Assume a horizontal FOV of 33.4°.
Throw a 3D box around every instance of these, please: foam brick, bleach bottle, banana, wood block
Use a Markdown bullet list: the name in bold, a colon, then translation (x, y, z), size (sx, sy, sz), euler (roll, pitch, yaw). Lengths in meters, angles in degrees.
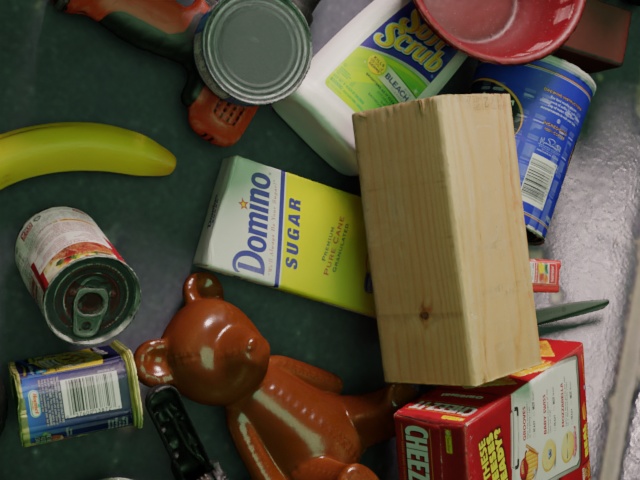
- **foam brick**: translation (0.227, -0.184, 0.948), size (0.078, 0.053, 0.051), euler (12, 86, -21)
- **bleach bottle**: translation (0.075, -0.174, 0.889), size (0.102, 0.068, 0.250), euler (44, 74, -15)
- **banana**: translation (-0.208, -0.054, 0.801), size (0.197, 0.037, 0.069), euler (-21, 120, -17)
- **wood block**: translation (0.095, -0.001, 0.805), size (0.090, 0.091, 0.206), euler (-9, 93, -45)

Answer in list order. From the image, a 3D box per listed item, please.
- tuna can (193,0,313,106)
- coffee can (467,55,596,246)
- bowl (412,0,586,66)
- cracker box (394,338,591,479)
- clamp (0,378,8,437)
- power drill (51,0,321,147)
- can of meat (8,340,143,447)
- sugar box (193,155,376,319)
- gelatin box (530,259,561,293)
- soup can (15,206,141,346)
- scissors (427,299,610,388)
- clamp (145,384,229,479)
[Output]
- **tuna can**: translation (-0.051, -0.143, 0.798), size (0.086, 0.034, 0.086), euler (-1, 93, -21)
- **coffee can**: translation (0.161, -0.078, 0.898), size (0.102, 0.103, 0.140), euler (22, 83, -19)
- **bowl**: translation (0.129, -0.208, 0.849), size (0.162, 0.055, 0.162), euler (3, 79, -17)
- **cracker box**: translation (0.144, 0.184, 0.856), size (0.213, 0.072, 0.164), euler (-18, 106, -51)
- **clamp**: translation (-0.278, 0.157, 0.758), size (0.165, 0.036, 0.210), euler (-8, 80, 10)
- **power drill**: translation (-0.097, -0.192, 0.826), size (0.187, 0.057, 0.184), euler (32, 77, -17)
- **can of meat**: translation (-0.180, 0.111, 0.776), size (0.083, 0.102, 0.057), euler (-8, 94, -18)
- **sugar box**: translation (-0.006, 0.001, 0.869), size (0.176, 0.048, 0.093), euler (17, 84, -21)
- **gelatin box**: translation (0.148, 0.028, 0.902), size (0.073, 0.089, 0.030), euler (4, 87, -20)
- **soup can**: translation (-0.176, 0.023, 0.767), size (0.068, 0.102, 0.068), euler (-12, 117, -24)
- **scissors**: translation (0.168, 0.091, 0.949), size (0.201, 0.016, 0.096), euler (7, 90, -20)
- **clamp**: translation (-0.091, 0.173, 0.790), size (0.039, 0.172, 0.120), euler (-23, 73, -17)
